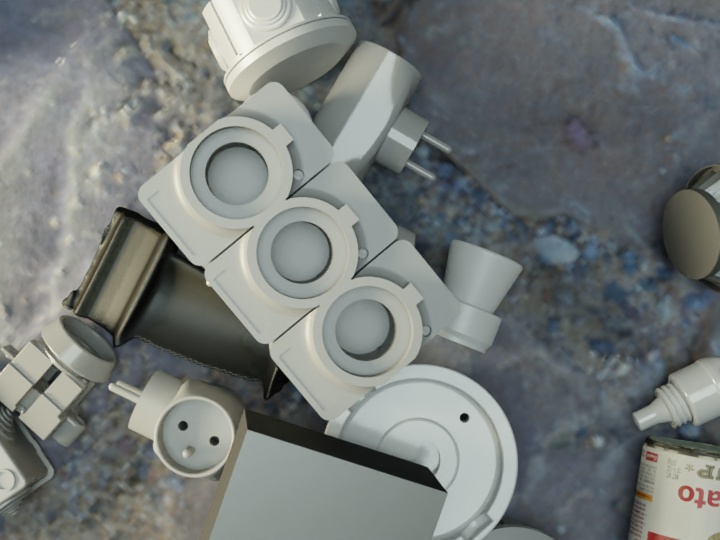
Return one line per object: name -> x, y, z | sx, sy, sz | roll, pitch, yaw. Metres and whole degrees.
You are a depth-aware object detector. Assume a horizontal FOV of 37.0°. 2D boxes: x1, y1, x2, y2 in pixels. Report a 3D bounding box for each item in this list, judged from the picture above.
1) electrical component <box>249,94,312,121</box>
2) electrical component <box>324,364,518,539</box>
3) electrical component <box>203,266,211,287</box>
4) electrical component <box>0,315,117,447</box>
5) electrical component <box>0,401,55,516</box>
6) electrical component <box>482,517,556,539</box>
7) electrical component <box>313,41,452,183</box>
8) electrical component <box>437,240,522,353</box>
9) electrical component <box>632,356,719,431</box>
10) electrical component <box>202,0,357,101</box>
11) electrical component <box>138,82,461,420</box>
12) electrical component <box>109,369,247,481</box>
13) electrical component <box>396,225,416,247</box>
electrical component -> -0.056, -0.077, 0.617 | 0.044, 0.065, 0.044 | 0, 91, -18
electrical component -> 0.032, 0.105, 0.614 | 0.108, 0.060, 0.108 | 0, 90, 0
electrical component -> -0.070, -0.021, 0.607 | 0.077, 0.043, 0.079 | 16, 54, -15
electrical component -> -0.175, 0.060, 0.622 | 0.066, 0.048, 0.055 | 42, 96, 1
electrical component -> -0.241, 0.109, 0.618 | 0.100, 0.048, 0.099 | -35, 89, -1
electrical component -> 0.085, 0.183, 0.617 | 0.080, 0.051, 0.080 | 0, 88, -1
electrical component -> 0.015, -0.081, 0.629 | 0.079, 0.044, 0.077 | 30, 88, 0
electrical component -> 0.064, 0.016, 0.626 | 0.045, 0.045, 0.055 | 22, 89, 0
electrical component -> 0.190, 0.076, 0.630 | 0.061, 0.035, 0.035 | -25, 89, 1
electrical component -> -0.047, -0.135, 0.613 | 0.080, 0.080, 0.051 | -26, 83, -1
electrical component -> -0.031, -0.009, 0.552 | 0.089, 0.062, 0.150 | -40, 95, -3
electrical component -> -0.104, 0.082, 0.606 | 0.079, 0.077, 0.044 | 26, 88, 0
electrical component -> 0.000, 0.000, 0.619 | 0.057, 0.058, 0.078 | 9, 81, 1
